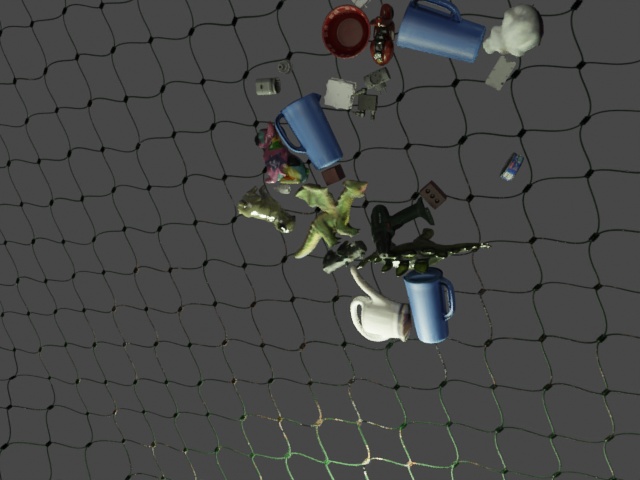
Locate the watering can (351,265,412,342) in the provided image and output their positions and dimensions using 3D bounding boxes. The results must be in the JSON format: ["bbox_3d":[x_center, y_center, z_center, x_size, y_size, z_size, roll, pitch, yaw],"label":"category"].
[{"bbox_3d":[0.210,0.240,1.812,0.224,0.106,0.340,8,129,22],"label":"watering can"}]

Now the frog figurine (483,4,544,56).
[{"bbox_3d":[0.548,-0.593,1.473,0.159,0.125,0.135,-14,121,11],"label":"frog figurine"}]

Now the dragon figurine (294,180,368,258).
[{"bbox_3d":[0.005,-0.090,1.794,0.406,0.124,0.241,-25,100,31],"label":"dragon figurine"}]
